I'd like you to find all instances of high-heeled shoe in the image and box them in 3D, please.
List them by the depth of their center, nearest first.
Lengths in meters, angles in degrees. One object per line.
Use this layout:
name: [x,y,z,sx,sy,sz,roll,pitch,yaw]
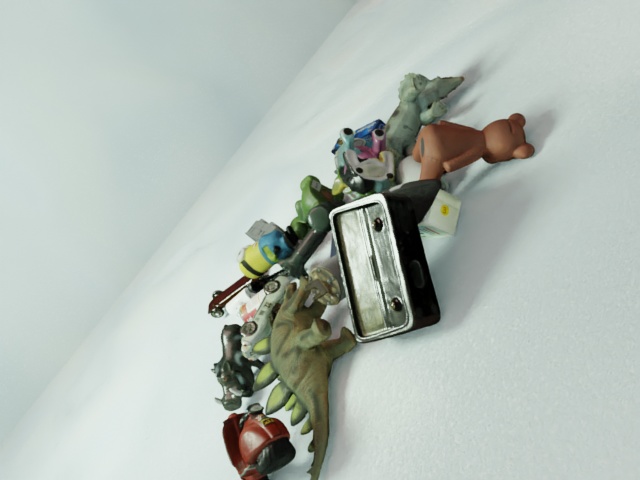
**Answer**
high-heeled shoe: [0.125,-0.064,0.997,0.249,0.086,0.145,-30,19,30]

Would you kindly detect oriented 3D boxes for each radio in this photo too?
radio: [0.103,0.043,0.871,0.131,0.073,0.229,-22,78,44]

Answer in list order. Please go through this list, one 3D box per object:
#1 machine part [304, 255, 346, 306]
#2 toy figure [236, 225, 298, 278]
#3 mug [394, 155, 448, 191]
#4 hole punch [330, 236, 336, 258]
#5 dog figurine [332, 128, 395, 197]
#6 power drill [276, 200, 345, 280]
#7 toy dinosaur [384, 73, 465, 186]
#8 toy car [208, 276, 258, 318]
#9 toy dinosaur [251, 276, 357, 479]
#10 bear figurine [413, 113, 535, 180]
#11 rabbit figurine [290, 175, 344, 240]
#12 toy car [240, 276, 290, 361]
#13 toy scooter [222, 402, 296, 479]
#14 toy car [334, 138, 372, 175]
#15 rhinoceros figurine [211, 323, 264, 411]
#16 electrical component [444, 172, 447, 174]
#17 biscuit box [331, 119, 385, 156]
machine part: [0.060,0.055,1.005,0.079,0.079,0.243,-25,2,45]
toy figure: [-0.133,0.034,1.344,0.180,0.089,0.082,-26,-8,28]
mug: [0.204,-0.110,1.100,0.109,0.080,0.107,-57,31,10]
hole punch: [0.060,0.014,1.155,0.116,0.092,0.142,-45,25,20]
dog figurine: [0.088,-0.141,1.205,0.219,0.108,0.191,104,157,-62]
power drill: [-0.003,-0.004,1.268,0.207,0.086,0.232,-49,-10,8]
toy dinosaur: [0.204,-0.255,1.299,0.404,0.131,0.192,-61,6,-3]
toy car: [-0.241,0.151,1.534,0.202,0.053,0.089,-37,35,17]
toy dinosaur: [-0.030,0.219,0.971,0.198,0.105,0.472,-51,26,16]
bear figurine: [0.281,-0.166,0.998,0.131,0.196,0.120,92,173,-59]
rabbit figurine: [-0.020,-0.056,1.427,0.170,0.121,0.159,-56,21,36]
toy car: [-0.112,0.164,1.150,0.056,0.073,0.202,10,48,19]
toy scooter: [-0.107,0.318,0.858,0.135,0.075,0.183,58,141,31]
toy car: [0.095,-0.220,1.453,0.109,0.103,0.161,-10,45,56]
rhinoceros figurine: [-0.176,0.266,1.140,0.073,0.112,0.190,-30,48,30]
electrical component: [0.255,-0.177,1.121,0.048,0.074,0.119,-33,29,32]
biscuit box: [0.119,-0.286,1.566,0.203,0.062,0.059,-16,40,54]
